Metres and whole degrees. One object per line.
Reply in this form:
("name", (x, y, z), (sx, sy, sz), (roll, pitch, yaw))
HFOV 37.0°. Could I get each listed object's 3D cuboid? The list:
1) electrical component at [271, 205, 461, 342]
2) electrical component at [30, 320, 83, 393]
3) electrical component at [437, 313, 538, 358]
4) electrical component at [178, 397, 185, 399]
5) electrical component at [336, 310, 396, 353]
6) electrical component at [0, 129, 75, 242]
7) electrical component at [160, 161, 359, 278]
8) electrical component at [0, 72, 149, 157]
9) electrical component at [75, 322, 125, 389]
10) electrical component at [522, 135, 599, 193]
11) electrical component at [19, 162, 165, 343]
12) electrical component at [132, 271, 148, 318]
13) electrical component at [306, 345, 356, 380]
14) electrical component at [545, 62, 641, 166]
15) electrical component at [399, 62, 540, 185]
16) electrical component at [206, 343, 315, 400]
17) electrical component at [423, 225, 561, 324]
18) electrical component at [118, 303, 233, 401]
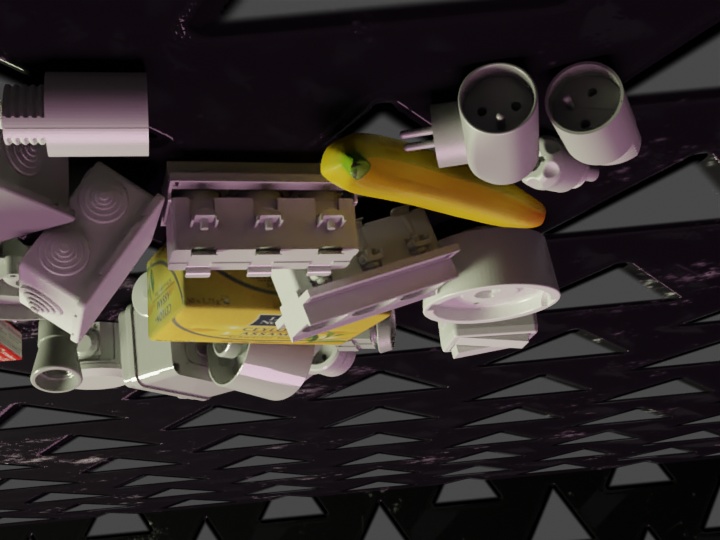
("electrical component", (0.000, 0.000, 0.775), (0.121, 0.063, 0.079), (-17, 168, -25))
("electrical component", (-0.269, 0.070, 0.956), (0.044, 0.065, 0.044), (-6, 144, -5))
("electrical component", (0.112, 0.046, 1.005), (0.096, 0.061, 0.061), (-3, 163, -7))
("electrical component", (-0.175, 0.097, 1.076), (0.048, 0.062, 0.048), (-5, 163, -2))
("electrical component", (0.004, 0.055, 1.030), (0.055, 0.048, 0.066), (0, 164, 9))
("electrical component", (-0.223, -0.052, 0.606), (0.100, 0.048, 0.100), (-13, 161, 22))
("electrical component", (-0.064, -0.032, 0.696), (0.121, 0.063, 0.078), (-1, 162, -15))
("electrical component", (-0.150, -0.080, 0.551), (0.081, 0.043, 0.043), (-2, 162, -12))
("electrical component", (-0.252, 0.083, 1.027), (0.080, 0.051, 0.080), (-5, 163, -2))
("electrical component", (0.132, -0.067, 0.696), (0.061, 0.035, 0.035), (6, 160, -40))
("electrical component", (-0.172, -0.011, 0.678), (0.048, 0.099, 0.099), (33, 156, -5))
("electrical component", (-0.154, 0.025, 0.892), (0.040, 0.040, 0.078), (-13, 161, 24))
("electrical component", (-0.067, 0.092, 1.111), (0.138, 0.052, 0.074), (-14, 161, 22))
("electrical component", (0.138, -0.084, 0.625), (0.043, 0.043, 0.081), (-12, 162, 19))
("electrical component", (0.063, -0.080, 0.617), (0.079, 0.043, 0.077), (-8, 163, 8))
("electrical component", (-0.089, 0.060, 0.927), (0.064, 0.099, 0.099), (13, 156, -30))
("electrical component", (0.100, -0.001, 0.852), (0.108, 0.060, 0.108), (-5, 163, -2))
("electrical component", (-0.161, 0.072, 0.976), (0.057, 0.078, 0.113), (-17, 159, 25))
